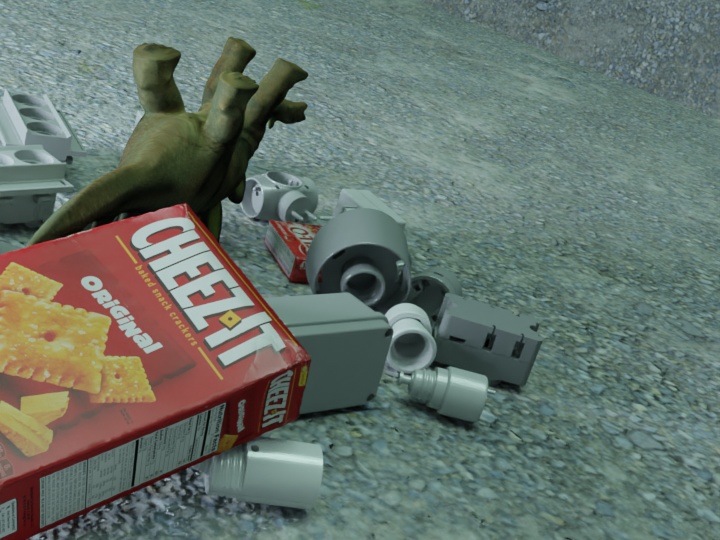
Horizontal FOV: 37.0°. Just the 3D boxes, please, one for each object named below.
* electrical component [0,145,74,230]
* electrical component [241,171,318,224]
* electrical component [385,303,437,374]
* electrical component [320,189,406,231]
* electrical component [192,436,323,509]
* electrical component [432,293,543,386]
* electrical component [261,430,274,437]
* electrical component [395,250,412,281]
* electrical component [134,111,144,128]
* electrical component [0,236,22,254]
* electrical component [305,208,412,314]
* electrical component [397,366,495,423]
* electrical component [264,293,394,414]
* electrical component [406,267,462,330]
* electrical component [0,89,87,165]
[{"bbox_3d":[-0.333,-0.073,0.963,0.079,0.063,0.121,33,27,34],"label":"electrical component"},{"bbox_3d":[-0.078,-0.072,1.169,0.077,0.044,0.079,-4,31,-42],"label":"electrical component"},{"bbox_3d":[0.042,0.059,0.950,0.045,0.045,0.055,13,22,-9],"label":"electrical component"},{"bbox_3d":[-0.007,-0.051,1.168,0.076,0.047,0.083,1,28,-34],"label":"electrical component"},{"bbox_3d":[-0.069,0.130,0.705,0.081,0.043,0.043,11,23,-15],"label":"electrical component"},{"bbox_3d":[0.111,0.066,0.969,0.089,0.055,0.050,16,22,-2],"label":"electrical component"},{"bbox_3d":[-0.085,0.107,0.744,0.035,0.035,0.061,26,6,20],"label":"electrical component"},{"bbox_3d":[0.034,-0.009,1.108,0.040,0.040,0.078,8,24,-21],"label":"electrical component"},{"bbox_3d":[-0.219,-0.136,1.195,0.061,0.061,0.096,8,24,-21],"label":"electrical component"},{"bbox_3d":[-0.293,-0.007,0.870,0.065,0.044,0.044,27,24,34],"label":"electrical component"},{"bbox_3d":[0.000,0.000,0.988,0.099,0.099,0.064,11,29,-15],"label":"electrical component"},{"bbox_3d":[0.069,0.098,0.883,0.078,0.040,0.040,15,22,-4],"label":"electrical component"},{"bbox_3d":[-0.037,0.065,0.835,0.113,0.078,0.057,-3,27,-40],"label":"electrical component"},{"bbox_3d":[0.069,0.026,1.035,0.055,0.055,0.047,22,19,13],"label":"electrical component"},{"bbox_3d":[-0.335,-0.133,1.101,0.079,0.063,0.121,3,26,-30],"label":"electrical component"}]
